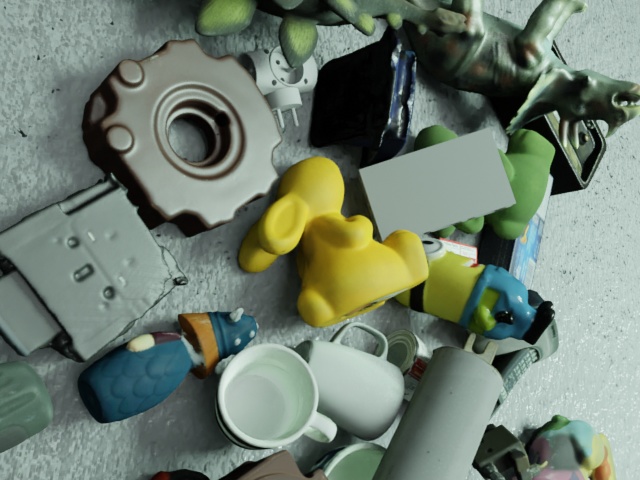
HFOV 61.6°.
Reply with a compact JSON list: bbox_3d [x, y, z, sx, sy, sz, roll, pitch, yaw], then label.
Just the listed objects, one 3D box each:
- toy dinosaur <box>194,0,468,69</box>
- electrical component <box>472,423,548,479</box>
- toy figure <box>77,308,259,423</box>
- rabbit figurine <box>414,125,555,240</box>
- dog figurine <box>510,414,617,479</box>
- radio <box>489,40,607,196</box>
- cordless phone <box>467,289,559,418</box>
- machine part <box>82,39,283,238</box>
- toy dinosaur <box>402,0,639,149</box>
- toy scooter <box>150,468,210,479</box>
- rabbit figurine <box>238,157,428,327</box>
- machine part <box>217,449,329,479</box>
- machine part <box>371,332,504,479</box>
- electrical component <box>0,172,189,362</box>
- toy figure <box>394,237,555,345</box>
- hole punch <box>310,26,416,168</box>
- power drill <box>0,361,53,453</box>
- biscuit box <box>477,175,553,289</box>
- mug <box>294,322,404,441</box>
[{"bbox_3d":[-0.072,-0.283,0.496,0.471,0.105,0.198,21,59,-10],"label":"toy dinosaur"},{"bbox_3d":[0.228,0.269,0.670,0.078,0.102,0.045,-30,98,-10],"label":"electrical component"},{"bbox_3d":[-0.122,0.097,0.458,0.154,0.064,0.058,-24,63,-41],"label":"toy figure"},{"bbox_3d":[0.190,-0.076,0.701,0.170,0.121,0.159,22,77,-12],"label":"rabbit figurine"},{"bbox_3d":[0.273,0.323,0.685,0.219,0.108,0.191,12,77,-32],"label":"dog figurine"},{"bbox_3d":[0.357,-0.195,0.843,0.131,0.073,0.229,-46,110,-31],"label":"radio"},{"bbox_3d":[0.215,0.156,0.675,0.184,0.089,0.146,-51,138,-14],"label":"cordless phone"},{"bbox_3d":[-0.117,-0.093,0.493,0.179,0.056,0.179,6,80,-37],"label":"machine part"},{"bbox_3d":[0.208,-0.255,0.699,0.405,0.192,0.131,22,22,4],"label":"toy dinosaur"},{"bbox_3d":[-0.135,0.274,0.400,0.135,0.075,0.184,6,58,-39],"label":"toy scooter"},{"bbox_3d":[-0.001,-0.002,0.548,0.162,0.122,0.173,-12,77,-28],"label":"rabbit figurine"},{"bbox_3d":[-0.036,0.269,0.373,0.201,0.087,0.201,-3,63,-63],"label":"machine part"},{"bbox_3d":[0.112,0.193,0.520,0.079,0.079,0.243,46,62,-22],"label":"machine part"},{"bbox_3d":[-0.190,0.027,0.421,0.134,0.058,0.114,-42,106,-33],"label":"electrical component"},{"bbox_3d":[0.165,0.061,0.608,0.089,0.180,0.082,-58,160,-8],"label":"toy figure"},{"bbox_3d":[0.062,-0.147,0.601,0.092,0.116,0.142,23,70,-40],"label":"hole punch"},{"bbox_3d":[-0.255,0.188,0.313,0.232,0.086,0.207,-26,70,-42],"label":"power drill"},{"bbox_3d":[0.274,-0.015,0.762,0.059,0.063,0.202,33,65,-29],"label":"biscuit box"},{"bbox_3d":[0.025,0.134,0.548,0.107,0.081,0.109,29,72,-20],"label":"mug"}]
